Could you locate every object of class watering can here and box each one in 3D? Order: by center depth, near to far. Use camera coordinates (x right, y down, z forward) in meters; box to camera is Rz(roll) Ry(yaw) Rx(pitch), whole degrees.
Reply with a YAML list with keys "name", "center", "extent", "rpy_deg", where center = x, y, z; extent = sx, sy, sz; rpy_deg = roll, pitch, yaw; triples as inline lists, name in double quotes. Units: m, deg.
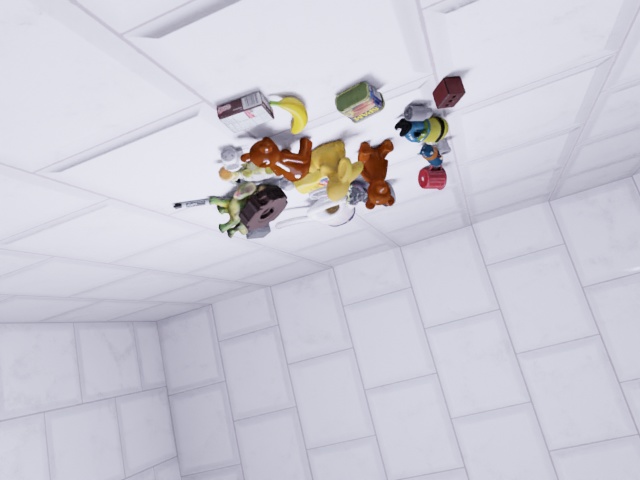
- name: "watering can"
  center: [0.006, -0.105, 2.084]
  extent: [0.345, 0.105, 0.223]
  rpy_deg: [-20, 166, 19]

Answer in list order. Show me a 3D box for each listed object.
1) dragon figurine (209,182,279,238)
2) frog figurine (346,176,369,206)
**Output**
- name: "dragon figurine"
  center: [-0.239, -0.113, 1.817]
  extent: [0.242, 0.123, 0.407]
  rpy_deg: [-24, 167, 6]
- name: "frog figurine"
  center: [0.157, -0.202, 1.923]
  extent: [0.135, 0.122, 0.163]
  rpy_deg: [-35, -167, 34]
